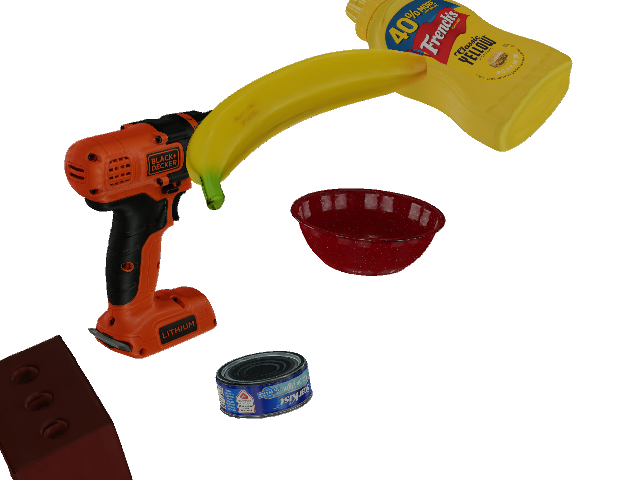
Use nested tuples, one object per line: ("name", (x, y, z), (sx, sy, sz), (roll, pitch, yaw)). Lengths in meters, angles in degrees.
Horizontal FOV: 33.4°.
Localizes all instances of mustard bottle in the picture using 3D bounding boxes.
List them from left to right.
("mustard bottle", (0.098, -0.149, 0.857), (0.192, 0.096, 0.058), (34, -26, 27))

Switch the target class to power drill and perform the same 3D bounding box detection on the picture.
("power drill", (-0.124, -0.011, 0.873), (0.057, 0.188, 0.184), (17, 25, 39))

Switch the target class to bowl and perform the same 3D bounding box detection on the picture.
("bowl", (0.048, -0.005, 1.118), (0.162, 0.055, 0.162), (3, 20, -1))

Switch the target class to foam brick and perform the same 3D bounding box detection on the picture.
("foam brick", (-0.138, 0.098, 0.545), (0.053, 0.051, 0.078), (-24, 42, -21))

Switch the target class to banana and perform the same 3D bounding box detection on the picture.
("banana", (-0.018, -0.081, 0.680), (0.070, 0.037, 0.197), (40, 57, 22))

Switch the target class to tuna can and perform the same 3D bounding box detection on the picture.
("tuna can", (-0.052, 0.130, 0.971), (0.086, 0.034, 0.086), (-8, 13, 2))
